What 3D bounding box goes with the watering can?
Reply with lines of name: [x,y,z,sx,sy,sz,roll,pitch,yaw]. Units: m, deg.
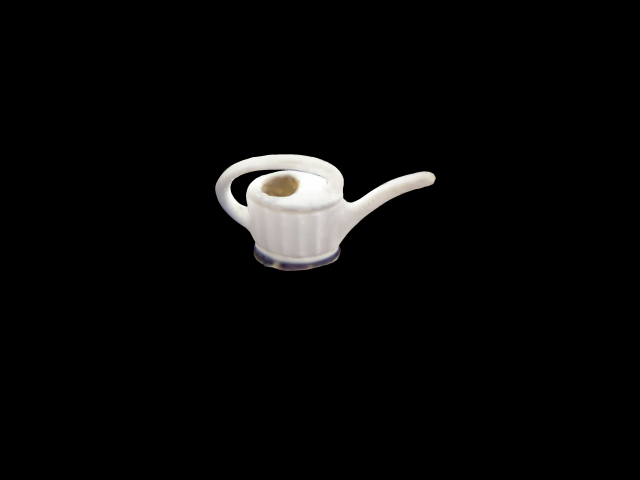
watering can: [0.003,-0.043,0.850,0.348,0.219,0.106,4,45,4]
